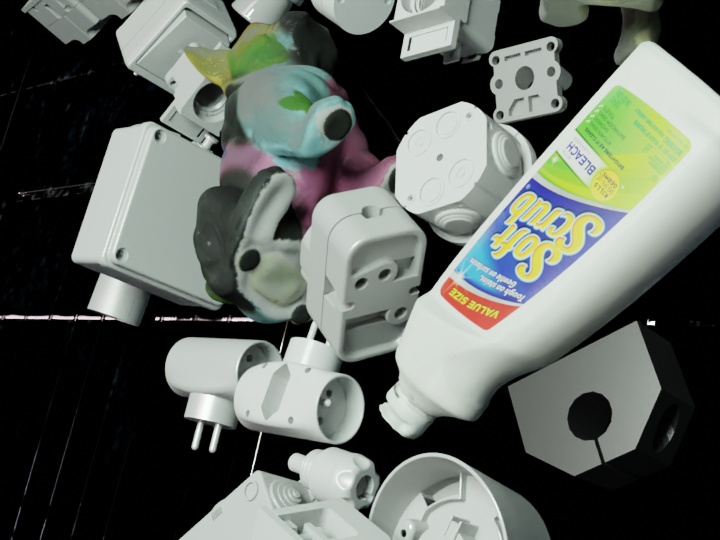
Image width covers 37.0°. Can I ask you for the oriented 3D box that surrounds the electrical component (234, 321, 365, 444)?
[{"bbox_3d":[-0.034,0.069,0.691,0.077,0.043,0.079,1,65,44],"label":"electrical component"}]

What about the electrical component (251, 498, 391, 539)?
[{"bbox_3d":[-0.017,0.225,0.551,0.105,0.060,0.186,29,111,46],"label":"electrical component"}]

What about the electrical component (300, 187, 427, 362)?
[{"bbox_3d":[0.000,0.000,0.659,0.059,0.054,0.095,52,146,44],"label":"electrical component"}]

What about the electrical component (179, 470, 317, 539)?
[{"bbox_3d":[-0.062,0.183,0.658,0.100,0.048,0.099,-43,47,19],"label":"electrical component"}]

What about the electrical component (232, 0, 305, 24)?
[{"bbox_3d":[-0.069,-0.220,0.862,0.055,0.045,0.045,-52,45,11],"label":"electrical component"}]

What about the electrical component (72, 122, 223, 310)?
[{"bbox_3d":[-0.141,-0.038,0.795,0.056,0.109,0.108,2,72,46],"label":"electrical component"}]

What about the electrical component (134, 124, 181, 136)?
[{"bbox_3d":[-0.175,-0.091,0.896,0.055,0.048,0.066,46,110,40],"label":"electrical component"}]

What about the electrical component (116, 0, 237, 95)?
[{"bbox_3d":[-0.161,-0.195,0.923,0.096,0.062,0.061,-42,47,20],"label":"electrical component"}]

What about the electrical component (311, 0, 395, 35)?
[{"bbox_3d":[0.029,-0.229,0.770,0.138,0.052,0.074,-54,45,9],"label":"electrical component"}]

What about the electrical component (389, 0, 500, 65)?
[{"bbox_3d":[0.058,-0.171,0.707,0.042,0.064,0.081,-4,68,41],"label":"electrical component"}]

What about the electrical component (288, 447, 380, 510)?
[{"bbox_3d":[-0.019,0.124,0.655,0.061,0.035,0.035,10,78,43],"label":"electrical component"}]

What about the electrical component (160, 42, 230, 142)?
[{"bbox_3d":[-0.128,-0.151,0.886,0.081,0.042,0.063,-49,42,13],"label":"electrical component"}]

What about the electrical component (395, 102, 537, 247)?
[{"bbox_3d":[0.063,-0.059,0.656,0.080,0.051,0.080,-20,58,35],"label":"electrical component"}]

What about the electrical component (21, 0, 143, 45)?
[{"bbox_3d":[-0.228,-0.279,0.988,0.186,0.060,0.105,-6,49,56],"label":"electrical component"}]

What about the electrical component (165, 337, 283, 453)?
[{"bbox_3d":[-0.099,0.086,0.742,0.077,0.043,0.079,-1,70,43],"label":"electrical component"}]

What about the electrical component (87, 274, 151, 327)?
[{"bbox_3d":[-0.184,0.000,0.863,0.043,0.043,0.081,10,77,45],"label":"electrical component"}]

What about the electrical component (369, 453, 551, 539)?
[{"bbox_3d":[0.049,0.150,0.559,0.099,0.064,0.099,-20,58,35],"label":"electrical component"}]

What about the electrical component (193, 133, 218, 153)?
[{"bbox_3d":[-0.141,-0.075,0.861,0.078,0.040,0.040,-53,45,10],"label":"electrical component"}]
